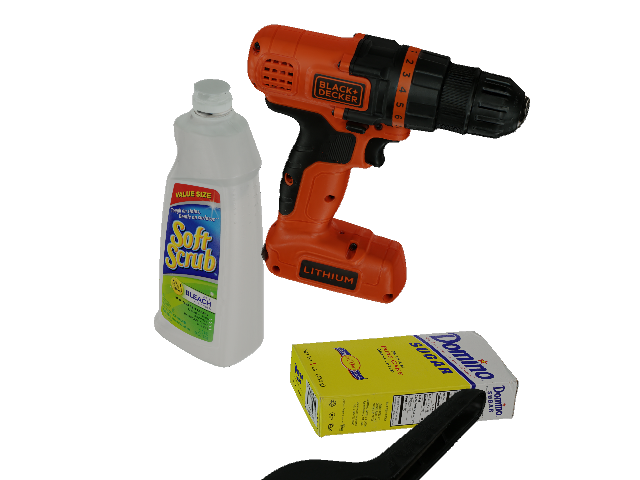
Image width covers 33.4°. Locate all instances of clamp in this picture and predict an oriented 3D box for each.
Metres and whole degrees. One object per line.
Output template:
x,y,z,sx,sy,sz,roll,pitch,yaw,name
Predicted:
0.031,0.154,0.633,0.210,0.036,0.164,-7,30,-2,clamp

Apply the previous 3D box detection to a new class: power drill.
0.036,-0.049,0.731,0.184,0.188,0.057,15,36,10,power drill

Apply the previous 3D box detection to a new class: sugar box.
0.070,0.120,0.917,0.176,0.048,0.093,-6,26,-15,sugar box

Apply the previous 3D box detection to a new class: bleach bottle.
-0.095,-0.017,0.894,0.103,0.251,0.067,26,40,31,bleach bottle
